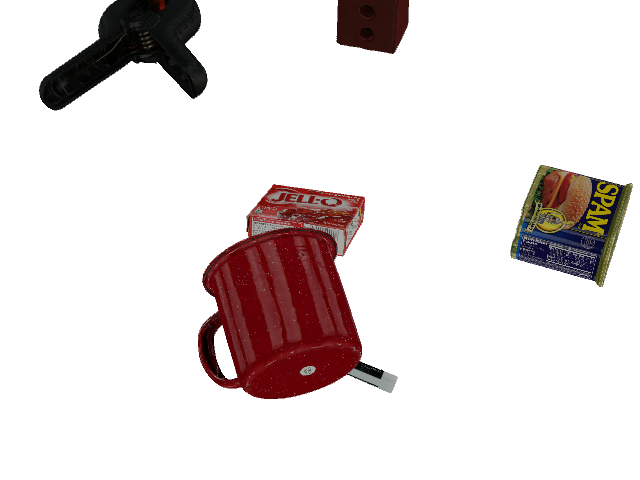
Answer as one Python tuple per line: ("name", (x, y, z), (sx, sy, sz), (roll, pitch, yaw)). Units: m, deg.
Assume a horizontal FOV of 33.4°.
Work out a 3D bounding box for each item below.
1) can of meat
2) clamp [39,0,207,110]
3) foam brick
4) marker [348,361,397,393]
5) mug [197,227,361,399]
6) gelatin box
("can of meat", (0.223, -0.016, 0.951), (0.084, 0.057, 0.102), (16, 47, 17))
("clamp", (-0.124, -0.149, 0.796), (0.120, 0.039, 0.171), (7, 43, 12))
("foam brick", (0.045, -0.204, 0.893), (0.053, 0.078, 0.051), (12, 47, 12))
("marker", (0.021, 0.126, 1.104), (0.121, 0.020, 0.020), (22, 3, 6))
("mug", (-0.032, 0.056, 0.694), (0.117, 0.081, 0.093), (-30, -29, 20))
("gelatin box", (-0.012, -0.020, 0.941), (0.089, 0.030, 0.073), (9, 26, 13))
